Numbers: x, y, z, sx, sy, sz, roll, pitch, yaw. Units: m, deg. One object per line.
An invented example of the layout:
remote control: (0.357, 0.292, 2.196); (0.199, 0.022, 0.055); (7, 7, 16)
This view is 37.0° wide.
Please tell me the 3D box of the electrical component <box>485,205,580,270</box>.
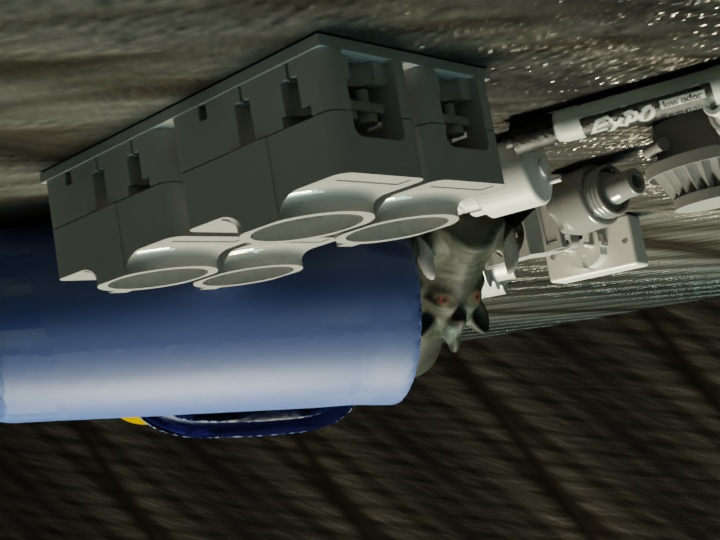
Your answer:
electrical component: (0.130, -0.029, 0.820); (0.064, 0.042, 0.081); (-5, 172, -39)

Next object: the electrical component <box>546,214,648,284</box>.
electrical component: (0.206, -0.019, 0.972); (0.083, 0.047, 0.076); (-14, 171, 29)

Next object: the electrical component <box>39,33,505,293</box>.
electrical component: (-0.043, -0.036, 0.478); (0.186, 0.060, 0.105); (-16, 170, 41)

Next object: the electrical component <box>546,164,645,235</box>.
electrical component: (0.156, -0.049, 0.703); (0.043, 0.043, 0.062); (-4, 169, -39)

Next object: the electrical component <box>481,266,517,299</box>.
electrical component: (0.112, -0.008, 0.917); (0.074, 0.052, 0.138); (-12, 172, 15)

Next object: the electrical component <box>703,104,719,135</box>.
electrical component: (0.195, -0.081, 0.548); (0.061, 0.035, 0.035); (1, 167, -44)

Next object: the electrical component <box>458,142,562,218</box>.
electrical component: (0.071, -0.049, 0.604); (0.078, 0.040, 0.040); (-14, 171, 31)
